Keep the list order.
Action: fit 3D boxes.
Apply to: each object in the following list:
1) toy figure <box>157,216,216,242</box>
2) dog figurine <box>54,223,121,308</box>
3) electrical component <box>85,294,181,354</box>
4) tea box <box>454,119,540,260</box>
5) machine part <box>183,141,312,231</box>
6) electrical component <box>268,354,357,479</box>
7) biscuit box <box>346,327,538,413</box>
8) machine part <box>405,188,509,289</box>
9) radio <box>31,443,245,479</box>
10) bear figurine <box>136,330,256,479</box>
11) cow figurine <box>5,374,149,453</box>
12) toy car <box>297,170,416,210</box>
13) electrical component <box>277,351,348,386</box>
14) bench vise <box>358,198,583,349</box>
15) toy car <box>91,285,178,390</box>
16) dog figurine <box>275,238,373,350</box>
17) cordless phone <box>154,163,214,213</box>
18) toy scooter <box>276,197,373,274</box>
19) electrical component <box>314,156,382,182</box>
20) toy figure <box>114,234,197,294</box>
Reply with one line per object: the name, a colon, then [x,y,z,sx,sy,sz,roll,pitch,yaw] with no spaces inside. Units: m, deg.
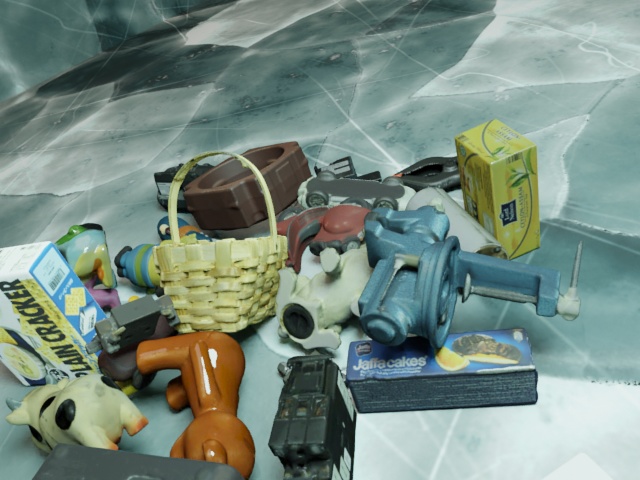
toy figure: [-0.240,-0.004,0.962,0.064,0.057,0.155,-19,28,-34]
dog figurine: [-0.440,0.077,0.855,0.219,0.191,0.109,-15,40,-22]
electrical component: [-0.220,0.103,0.638,0.102,0.078,0.045,-18,57,-44]
tea box: [0.245,-0.065,0.737,0.068,0.169,0.098,-22,38,-5]
machine part: [-0.128,-0.098,0.983,0.202,0.087,0.201,0,32,39]
electrical component: [-0.004,0.202,0.545,0.058,0.114,0.134,-9,35,16]
biscuit box: [0.132,0.146,0.601,0.203,0.062,0.059,-8,36,14]
machine part: [0.188,-0.005,0.763,0.079,0.079,0.243,-23,37,-6]
radio: [-0.166,0.268,0.515,0.230,0.130,0.073,-3,38,20]
bear figurine: [-0.137,0.202,0.607,0.132,0.120,0.196,-18,41,7]
cow figurine: [-0.299,0.212,0.641,0.195,0.127,0.085,-35,-1,41]
toy car: [0.060,-0.072,0.907,0.202,0.056,0.073,7,42,15]
electrical component: [-0.010,0.168,0.669,0.063,0.021,0.094,-38,39,-26]
bench vise: [0.155,0.037,0.590,0.241,0.128,0.224,9,30,24]
toy car: [-0.228,0.124,0.749,0.089,0.053,0.202,36,33,2]
dog figurine: [0.038,0.063,0.750,0.172,0.121,0.190,-25,0,31]
cordless phone: [-0.243,-0.132,1.132,0.147,0.088,0.184,4,30,27]
toy scooter: [-0.002,-0.003,0.845,0.184,0.075,0.135,-3,38,25]
electrical component: [0.051,-0.116,0.992,0.119,0.047,0.075,-14,37,10]
toy figure: [-0.256,0.047,0.888,0.180,0.082,0.089,0,50,17]
